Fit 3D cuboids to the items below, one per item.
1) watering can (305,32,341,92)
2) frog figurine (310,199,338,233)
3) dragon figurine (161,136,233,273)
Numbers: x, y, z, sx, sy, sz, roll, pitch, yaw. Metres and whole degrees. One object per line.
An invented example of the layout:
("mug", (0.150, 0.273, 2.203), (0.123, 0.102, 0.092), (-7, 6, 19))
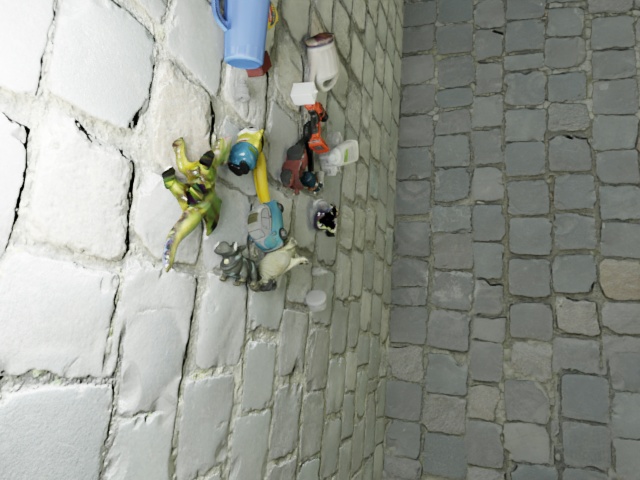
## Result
("watering can", (-0.005, -0.679, 2.009), (0.355, 0.104, 0.220), (-51, 138, -47))
("frog figurine", (0.006, -0.104, 2.076), (0.162, 0.123, 0.135), (-131, -160, -62))
("dragon figurine", (-0.280, -0.088, 1.229), (0.238, 0.122, 0.417), (67, 30, -65))
